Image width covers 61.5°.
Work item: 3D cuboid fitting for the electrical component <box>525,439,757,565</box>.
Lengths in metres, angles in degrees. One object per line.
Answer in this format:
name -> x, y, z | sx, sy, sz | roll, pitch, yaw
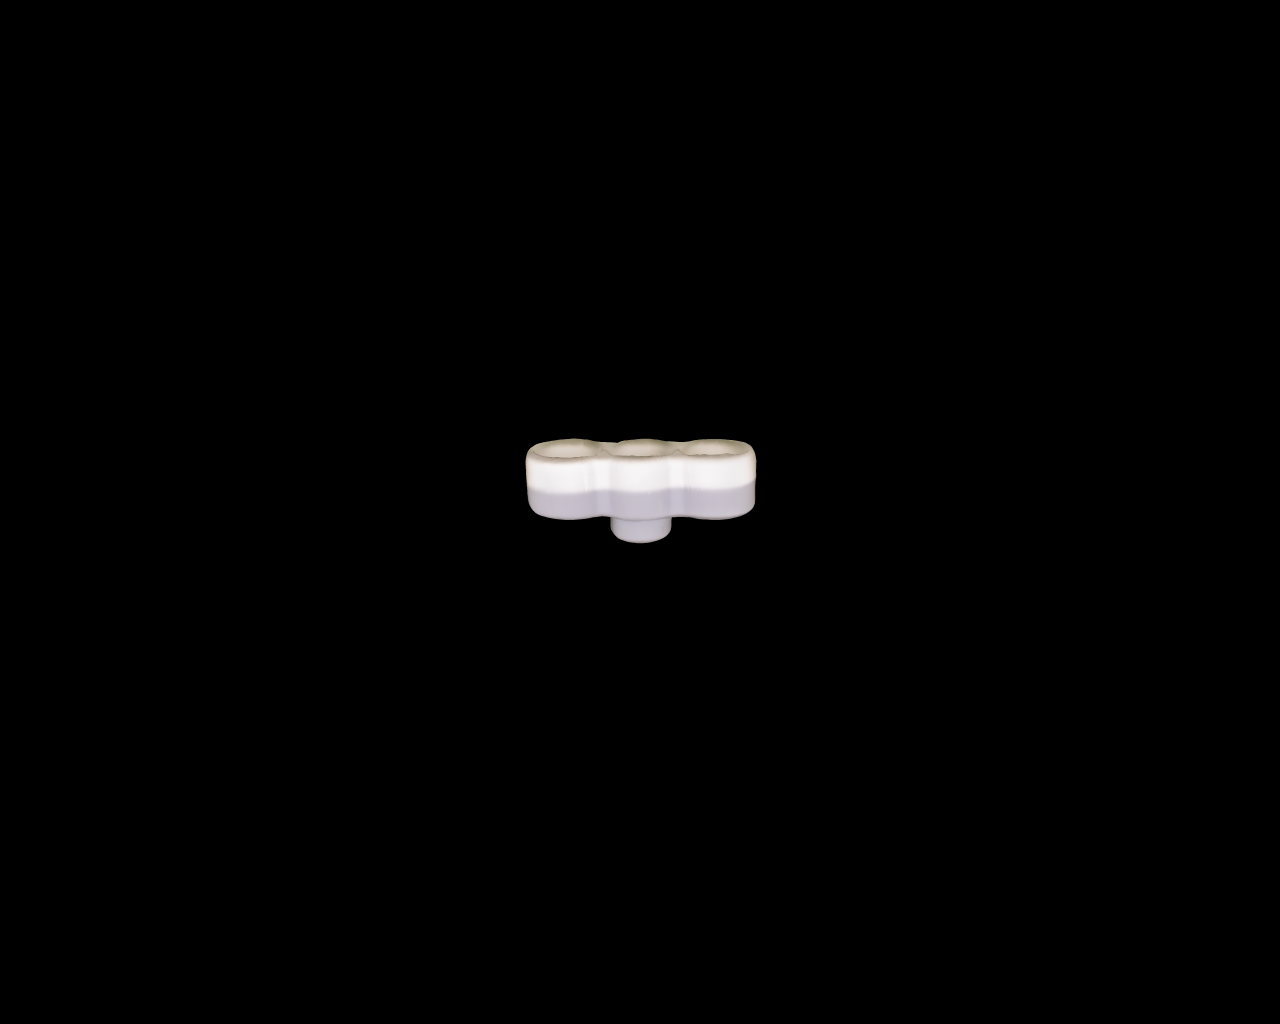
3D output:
electrical component -> 0.001, -0.003, 0.650 | 0.138, 0.073, 0.052 | 0, 17, 0
